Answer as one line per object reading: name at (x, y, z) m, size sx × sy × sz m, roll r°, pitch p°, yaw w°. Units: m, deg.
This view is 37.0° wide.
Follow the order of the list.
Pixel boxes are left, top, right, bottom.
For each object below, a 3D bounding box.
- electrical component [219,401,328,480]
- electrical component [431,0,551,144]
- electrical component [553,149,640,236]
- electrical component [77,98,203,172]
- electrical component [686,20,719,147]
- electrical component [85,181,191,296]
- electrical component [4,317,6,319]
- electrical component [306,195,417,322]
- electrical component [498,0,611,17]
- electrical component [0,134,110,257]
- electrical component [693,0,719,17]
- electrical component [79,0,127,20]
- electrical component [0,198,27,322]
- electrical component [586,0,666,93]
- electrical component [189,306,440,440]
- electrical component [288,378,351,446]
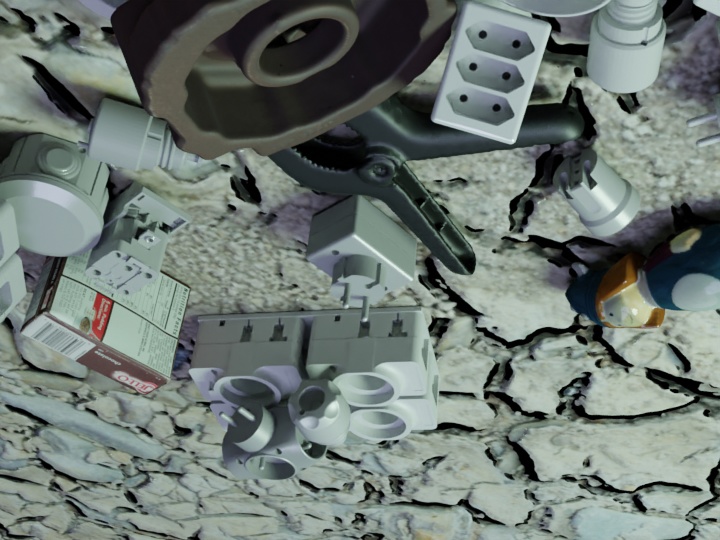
electrical component at (-0.079, 0.131, 0.860) m, size 0.077 × 0.044 × 0.079 m, roll -19°, pitch 135°, yaw 30°
electrical component at (0.072, -0.112, 0.598) m, size 0.047 × 0.076 × 0.065 m, roll 16°, pitch 105°, yaw 2°
electrical component at (0.152, -0.051, 0.695) m, size 0.040 × 0.040 × 0.046 m, roll -26°, pitch 126°, yaw 36°
electrical component at (-0.140, -0.083, 0.694) m, size 0.078 × 0.040 × 0.040 m, roll 16°, pitch 142°, yaw -11°
electrical component at (0.228, -0.090, 0.621) m, size 0.074 × 0.052 × 0.138 m, roll -16°, pitch 138°, yaw 27°
electrical component at (-0.163, -0.020, 0.762) m, size 0.042 × 0.063 × 0.081 m, roll 34°, pitch 135°, yaw -30°
electrical component at (-0.319, 0.025, 0.859) m, size 0.077 × 0.044 × 0.079 m, roll 9°, pitch 143°, yaw -3°
electrical component at (0.000, 0.000, 0.752) m, size 0.047 × 0.076 × 0.066 m, roll -26°, pitch 132°, yaw 35°
electrical component at (0.094, -0.174, 0.526) m, size 0.099 × 0.064 × 0.099 m, roll 21°, pitch 159°, yaw 8°
electrical component at (-0.213, -0.050, 0.740) m, size 0.080 × 0.051 × 0.080 m, roll 4°, pitch 143°, yaw 3°
electrical component at (0.184, -0.168, 0.530) m, size 0.077 × 0.047 × 0.065 m, roll 25°, pitch 141°, yaw -1°
electrical component at (-0.099, -0.180, 0.537) m, size 0.108 × 0.060 × 0.108 m, roll -13°, pitch 154°, yaw -7°
electrical component at (-0.317, -0.039, 0.719) m, size 0.186 × 0.060 × 0.105 m, roll 27°, pitch 144°, yaw 9°
electrical component at (0.147, -0.133, 0.586) m, size 0.040 × 0.040 × 0.078 m, roll 1°, pitch 142°, yaw 7°
electrical component at (-0.035, 0.089, 0.887) m, size 0.186 × 0.060 × 0.105 m, roll -3°, pitch 142°, yaw 12°
electrical component at (-0.027, 0.114, 0.831) m, size 0.043 × 0.043 × 0.062 m, roll -6°, pitch 142°, yaw 16°
